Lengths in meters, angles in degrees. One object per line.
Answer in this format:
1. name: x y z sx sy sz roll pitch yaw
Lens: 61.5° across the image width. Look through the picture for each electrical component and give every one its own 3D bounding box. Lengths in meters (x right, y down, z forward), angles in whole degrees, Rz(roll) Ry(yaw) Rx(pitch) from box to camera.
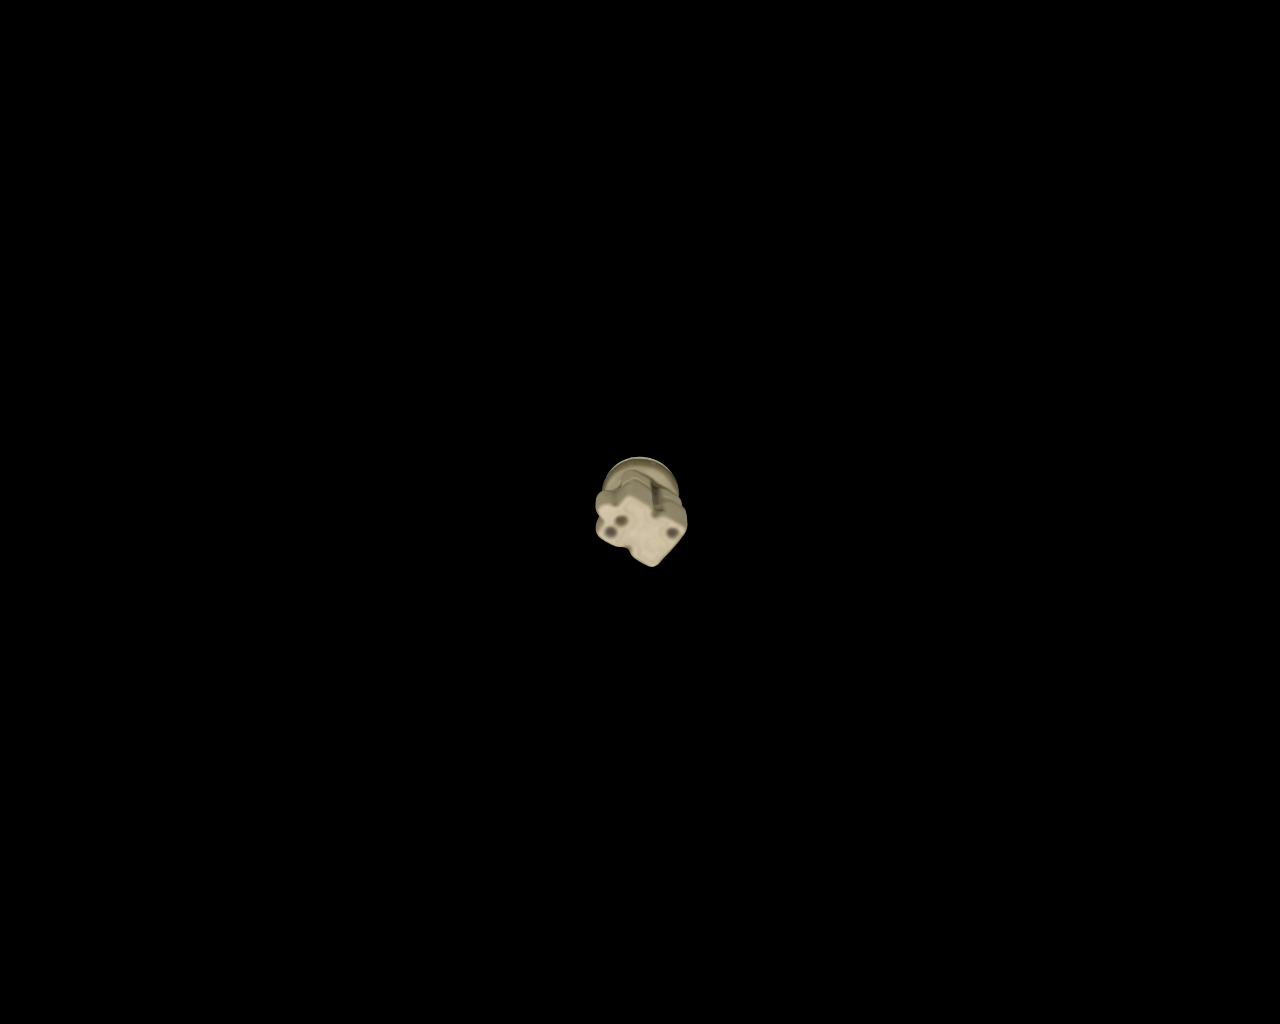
1. electrical component: 0.001 -0.003 0.650 0.066 0.048 0.055 32 26 -18
